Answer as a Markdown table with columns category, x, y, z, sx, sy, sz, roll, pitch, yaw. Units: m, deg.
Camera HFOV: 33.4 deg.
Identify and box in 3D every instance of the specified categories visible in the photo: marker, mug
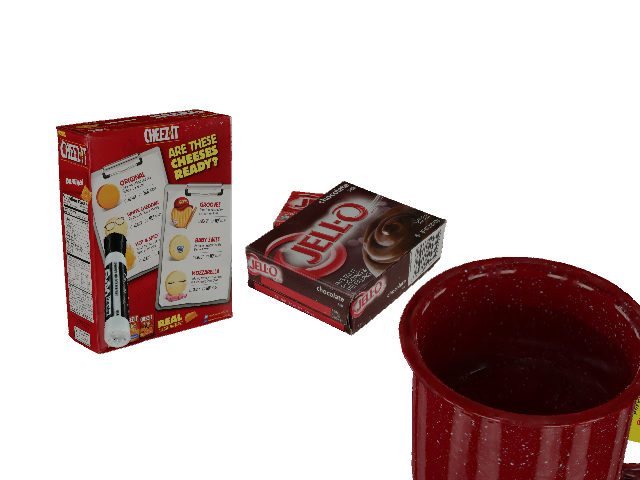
| category | x | y | z | sx | sy | sz | roll | pitch | yaw |
| --- | --- | --- | --- | --- | --- | --- | --- | --- | --- |
| marker | -0.159 | 0.035 | 0.832 | 0.020 | 0.020 | 0.121 | 0 | 39 | -12 |
| mug | 0.088 | 0.067 | 0.406 | 0.117 | 0.081 | 0.093 | 6 | 36 | 11 |

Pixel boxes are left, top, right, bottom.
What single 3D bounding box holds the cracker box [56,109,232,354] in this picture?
| category | x | y | z | sx | sy | sz | roll | pitch | yaw |
| --- | --- | --- | --- | --- | --- | --- | --- | --- | --- |
| cracker box | -0.169 | -0.014 | 1.050 | 0.163 | 0.214 | 0.072 | -13 | 20 | -40 |

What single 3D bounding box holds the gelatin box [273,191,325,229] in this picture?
| category | x | y | z | sx | sy | sz | roll | pitch | yaw |
| --- | --- | --- | --- | --- | --- | --- | --- | --- | --- |
| gelatin box | 0.009 | -0.016 | 0.932 | 0.089 | 0.030 | 0.073 | 6 | 24 | 10 |

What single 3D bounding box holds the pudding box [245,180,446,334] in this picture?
| category | x | y | z | sx | sy | sz | roll | pitch | yaw |
| --- | --- | --- | --- | --- | --- | --- | --- | --- | --- |
| pudding box | 0.018 | 0.009 | 0.726 | 0.090 | 0.039 | 0.113 | 24 | 39 | 30 |

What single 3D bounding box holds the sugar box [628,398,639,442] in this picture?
| category | x | y | z | sx | sy | sz | roll | pitch | yaw |
| --- | --- | --- | --- | --- | --- | --- | --- | --- | --- |
| sugar box | 0.291 | 0.139 | 0.996 | 0.176 | 0.093 | 0.048 | 9 | 22 | 11 |
